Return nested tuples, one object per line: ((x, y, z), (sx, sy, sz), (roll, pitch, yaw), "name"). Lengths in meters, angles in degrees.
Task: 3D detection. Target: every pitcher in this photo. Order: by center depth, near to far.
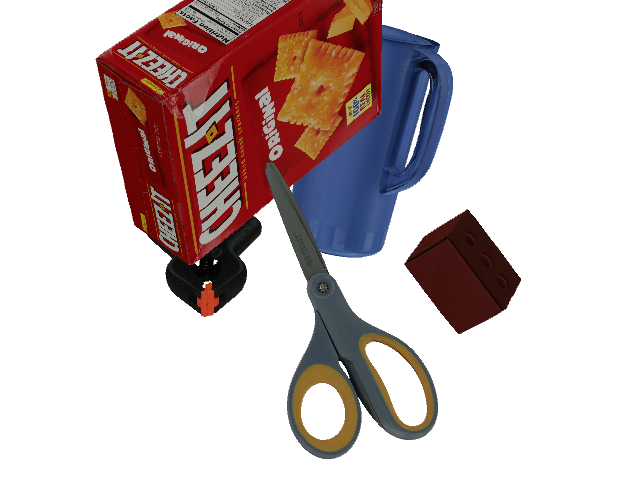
((0.045, -0.106, 1.132), (0.145, 0.243, 0.149), (10, 16, -4), "pitcher")

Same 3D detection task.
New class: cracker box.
((-0.045, -0.107, 0.762), (0.072, 0.164, 0.213), (34, 58, 26), "cracker box")

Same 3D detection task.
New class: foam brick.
((0.117, 0.026, 0.876), (0.051, 0.078, 0.052), (-33, 9, 36), "foam brick")

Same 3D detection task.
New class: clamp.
((-0.106, 0.018, 1.073), (0.120, 0.039, 0.171), (-11, 33, -11), "clamp")

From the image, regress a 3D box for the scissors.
((-0.010, 0.047, 0.650), (0.096, 0.202, 0.016), (-34, -21, -14), "scissors")
